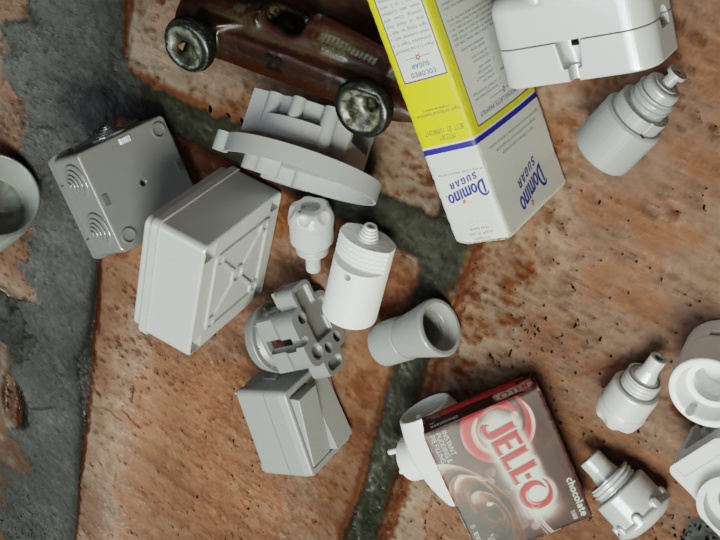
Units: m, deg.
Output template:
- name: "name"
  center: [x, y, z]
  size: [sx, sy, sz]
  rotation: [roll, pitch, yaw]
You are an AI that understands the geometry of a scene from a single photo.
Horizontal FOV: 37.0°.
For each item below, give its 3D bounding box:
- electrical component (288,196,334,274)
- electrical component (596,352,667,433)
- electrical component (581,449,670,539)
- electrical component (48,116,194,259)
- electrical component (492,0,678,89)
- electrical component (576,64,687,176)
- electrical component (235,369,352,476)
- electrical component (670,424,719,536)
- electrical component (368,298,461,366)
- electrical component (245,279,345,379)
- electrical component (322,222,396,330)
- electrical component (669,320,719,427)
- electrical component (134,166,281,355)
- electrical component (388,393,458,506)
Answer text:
- name: "electrical component"
  center: [-0.036, -0.024, 0.819]
  size: [0.035, 0.035, 0.061]
  rotation: [21, 134, 24]
- name: "electrical component"
  center: [0.187, 0.080, 0.725]
  size: [0.035, 0.035, 0.061]
  rotation: [35, 127, 13]
- name: "electrical component"
  center: [0.185, 0.156, 0.765]
  size: [0.062, 0.048, 0.048]
  rotation: [47, 132, 12]
- name: "electrical component"
  center: [-0.183, -0.067, 0.852]
  size: [0.048, 0.100, 0.099]
  rotation: [-3, 114, 50]
- name: "electrical component"
  center: [0.128, -0.145, 0.622]
  size: [0.095, 0.054, 0.059]
  rotation: [-2, 114, 35]
- name: "electrical component"
  center: [0.163, -0.091, 0.639]
  size: [0.040, 0.040, 0.078]
  rotation: [44, 132, 5]
- name: "electrical component"
  center: [-0.050, 0.127, 0.896]
  size: [0.061, 0.062, 0.096]
  rotation: [-3, 114, 35]
- name: "electrical component"
  center: [0.254, 0.141, 0.700]
  size: [0.089, 0.056, 0.050]
  rotation: [45, 132, 4]
- name: "electrical component"
  center: [0.037, 0.050, 0.806]
  size: [0.065, 0.044, 0.044]
  rotation: [-21, 102, 45]
- name: "electrical component"
  center: [-0.054, 0.051, 0.859]
  size: [0.057, 0.058, 0.078]
  rotation: [-15, 107, 36]
- name: "electrical component"
  center: [0.000, 0.000, 0.801]
  size: [0.043, 0.043, 0.081]
  rotation: [28, 128, 18]
- name: "electrical component"
  center: [0.227, 0.067, 0.681]
  size: [0.055, 0.047, 0.055]
  rotation: [16, 124, 26]
- name: "electrical component"
  center: [-0.118, -0.009, 0.833]
  size: [0.056, 0.109, 0.108]
  rotation: [27, 128, 16]
- name: "electrical component"
  center: [0.056, 0.144, 0.844]
  size: [0.079, 0.044, 0.077]
  rotation: [-22, 102, 40]
